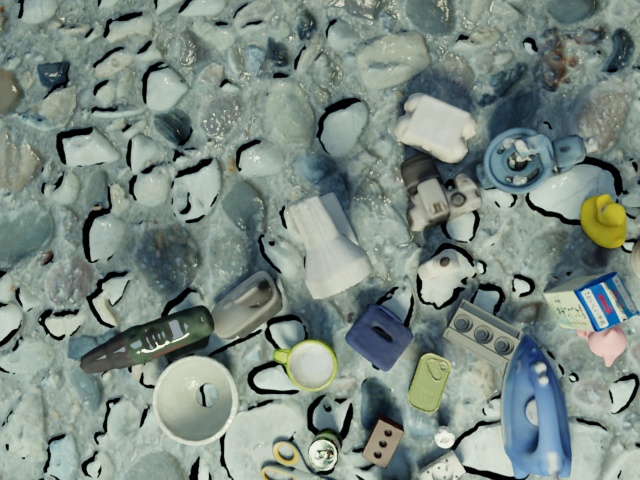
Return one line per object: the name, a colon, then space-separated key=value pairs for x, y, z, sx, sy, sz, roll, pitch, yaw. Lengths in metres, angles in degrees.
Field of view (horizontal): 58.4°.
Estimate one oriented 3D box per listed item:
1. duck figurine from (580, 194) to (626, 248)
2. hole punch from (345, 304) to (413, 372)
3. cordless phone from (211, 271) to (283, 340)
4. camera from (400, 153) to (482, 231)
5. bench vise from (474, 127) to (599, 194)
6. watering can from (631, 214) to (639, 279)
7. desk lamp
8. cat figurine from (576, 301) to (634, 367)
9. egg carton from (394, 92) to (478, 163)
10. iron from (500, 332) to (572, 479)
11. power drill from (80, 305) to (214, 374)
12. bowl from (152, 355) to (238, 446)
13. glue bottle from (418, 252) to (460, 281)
duck figurine: x=0.531 y=-0.038 z=1.052 sx=0.077 sy=0.086 sz=0.104 roll=-22 pitch=81 yaw=4
hole punch: x=0.110 y=0.179 z=1.072 sx=0.108 sy=0.091 sz=0.101 roll=37 pitch=89 yaw=10
cordless phone: x=-0.149 y=0.121 z=1.062 sx=0.147 sy=0.185 sz=0.094 roll=-41 pitch=80 yaw=1
camera: x=0.219 y=-0.101 z=1.089 sx=0.143 sy=0.101 sz=0.137 roll=-21 pitch=81 yaw=4
bench vise: x=0.387 y=-0.165 z=1.016 sx=0.207 sy=0.220 sz=0.121 roll=-31 pitch=80 yaw=2
watering can: x=0.614 y=0.023 z=0.980 sx=0.172 sy=0.194 sz=0.101 roll=22 pitch=86 yaw=9
desk lamp: x=0.010 y=0.004 z=1.044 sx=0.118 sy=0.213 sz=0.203 roll=-26 pitch=81 yaw=3
cat figurine: x=0.514 y=0.157 z=1.014 sx=0.067 sy=0.118 sz=0.128 roll=33 pitch=88 yaw=10
egg carton: x=0.225 y=-0.218 z=1.118 sx=0.150 sy=0.069 sz=0.107 roll=25 pitch=87 yaw=9
iron: x=0.383 y=0.293 z=1.001 sx=0.118 sy=0.141 sz=0.258 roll=-5 pitch=83 yaw=6
power drill: x=-0.293 y=0.187 z=1.060 sx=0.229 sy=0.208 sz=0.075 roll=-24 pitch=81 yaw=4
bowl: x=-0.231 y=0.305 z=1.106 sx=0.167 sy=0.075 sz=0.167 roll=-1 pitch=83 yaw=7
glue bottle: x=0.218 y=0.046 z=1.034 sx=0.078 sy=0.173 sz=0.037 roll=-22 pitch=81 yaw=4
